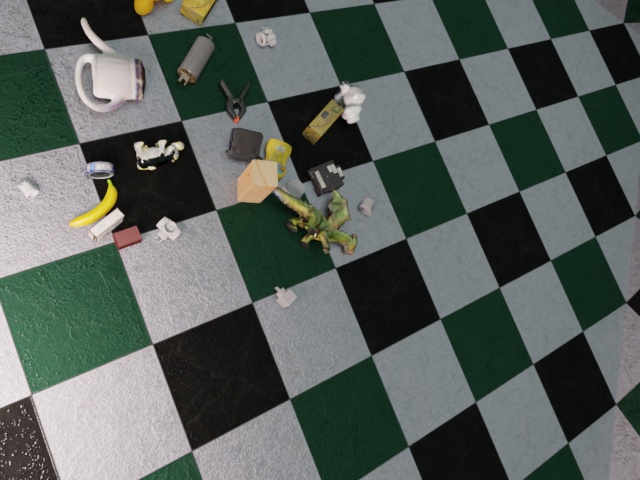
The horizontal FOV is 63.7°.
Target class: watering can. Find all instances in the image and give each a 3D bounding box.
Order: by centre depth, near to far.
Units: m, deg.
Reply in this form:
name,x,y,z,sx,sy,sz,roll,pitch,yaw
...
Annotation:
name,x,y,z,sx,sy,sz,roll,pitch,yaw
watering can,-0.718,-0.600,1.771,0.225,0.103,0.351,-1,77,-25

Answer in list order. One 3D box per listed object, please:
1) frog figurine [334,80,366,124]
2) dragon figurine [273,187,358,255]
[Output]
name,x,y,z,sx,sy,sz,roll,pitch,yaw
frog figurine,0.137,-0.554,2.111,0.123,0.135,0.162,1,53,-52
dragon figurine,0.006,-0.098,1.944,0.247,0.121,0.407,-41,103,-34
